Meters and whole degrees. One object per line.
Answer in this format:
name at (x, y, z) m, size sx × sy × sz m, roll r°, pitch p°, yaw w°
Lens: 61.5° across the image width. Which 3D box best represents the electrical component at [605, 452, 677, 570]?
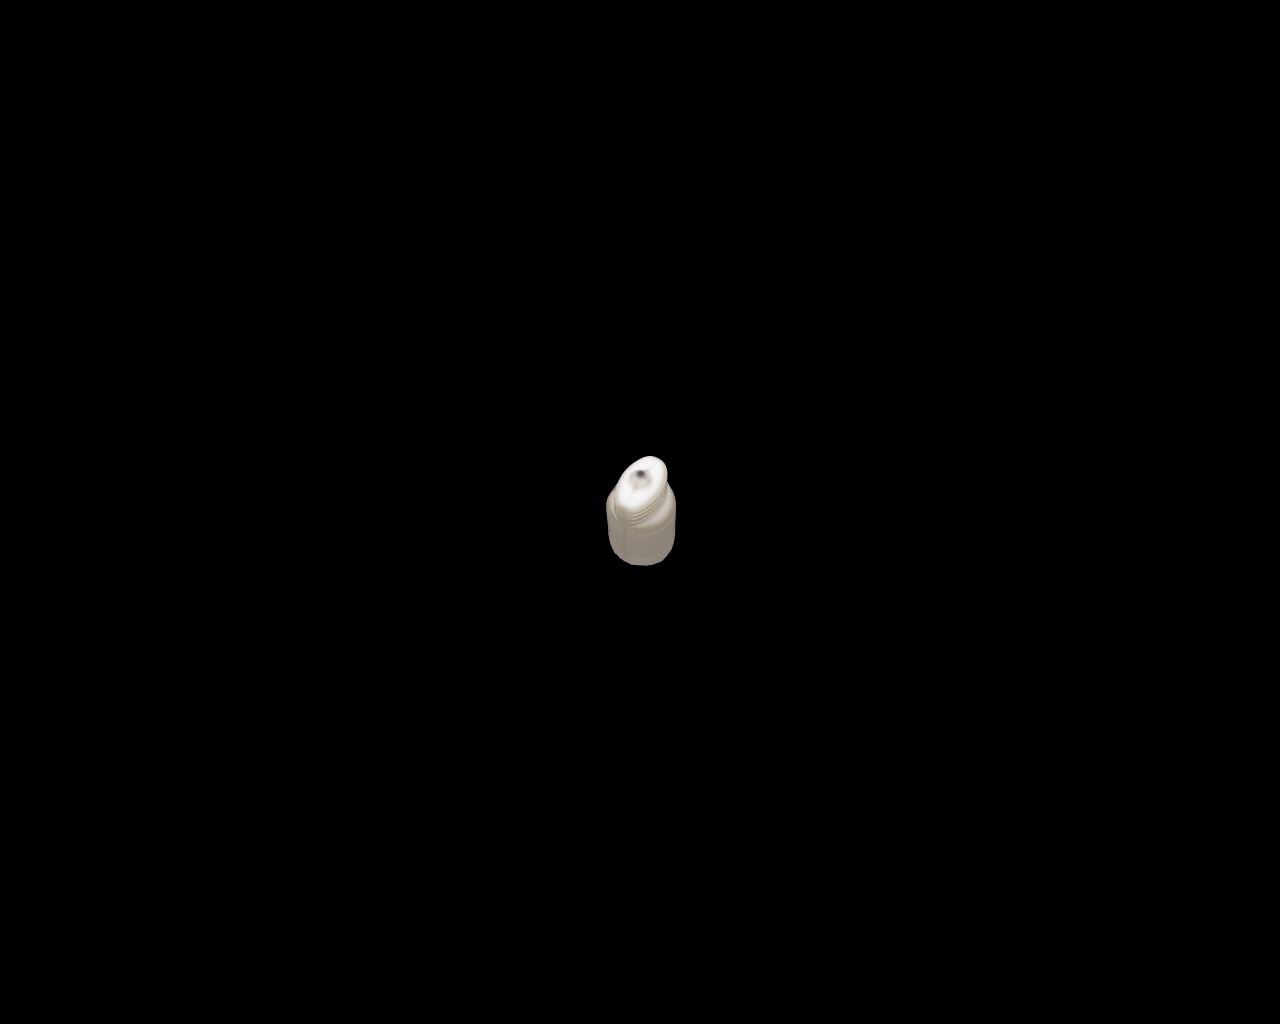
electrical component at (0.001, -0.003, 0.650) m, size 0.043 × 0.043 × 0.080 m, roll 0°, pitch -30°, yaw 0°
